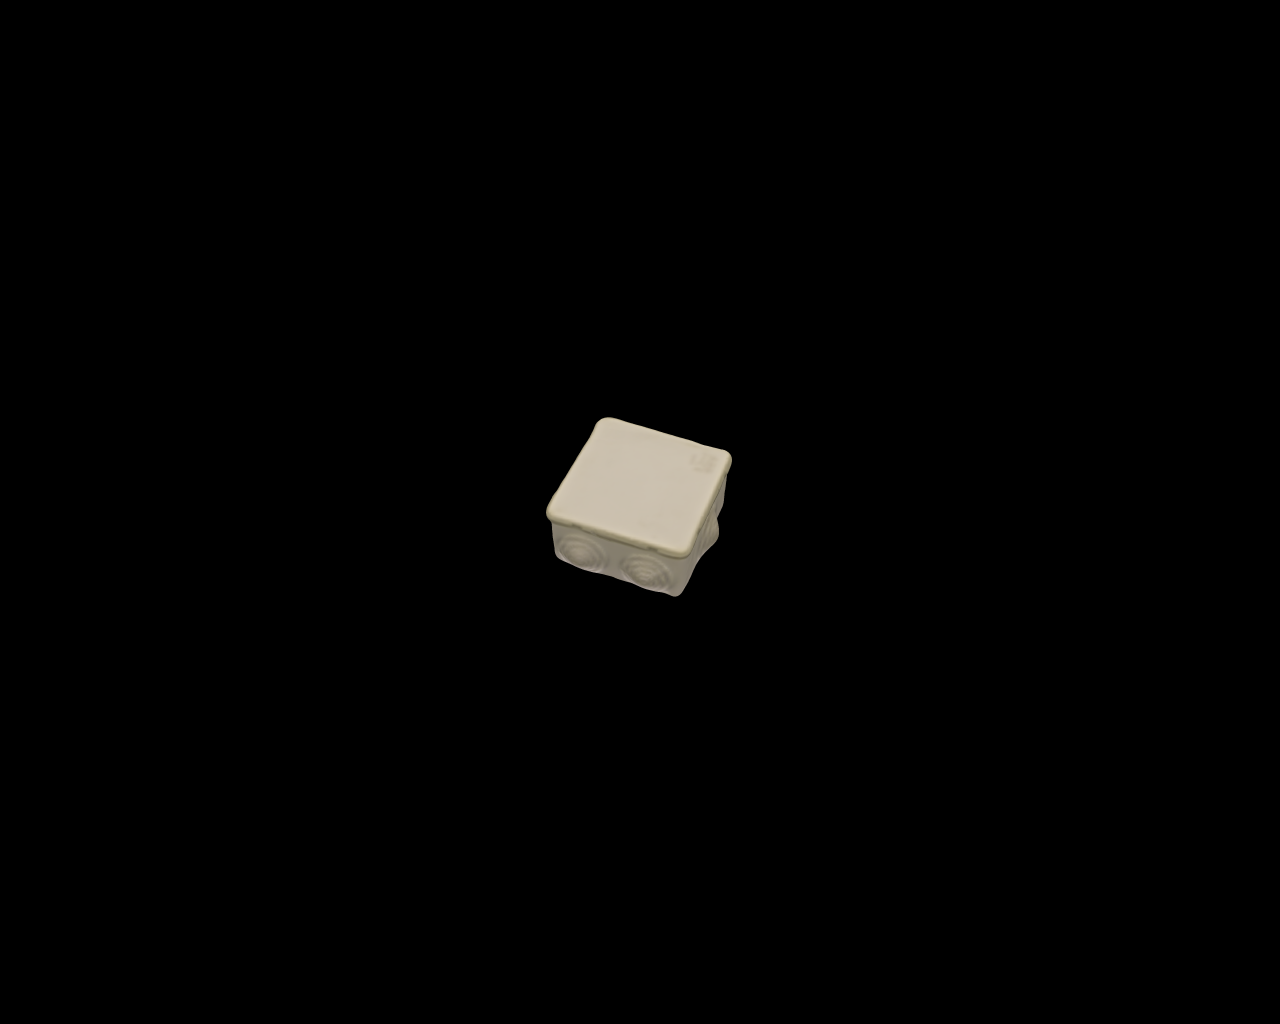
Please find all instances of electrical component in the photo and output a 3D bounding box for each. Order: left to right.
[{"bbox_3d":[0.001,-0.003,0.650,0.100,0.100,0.048,17,-39,14],"label":"electrical component"}]
